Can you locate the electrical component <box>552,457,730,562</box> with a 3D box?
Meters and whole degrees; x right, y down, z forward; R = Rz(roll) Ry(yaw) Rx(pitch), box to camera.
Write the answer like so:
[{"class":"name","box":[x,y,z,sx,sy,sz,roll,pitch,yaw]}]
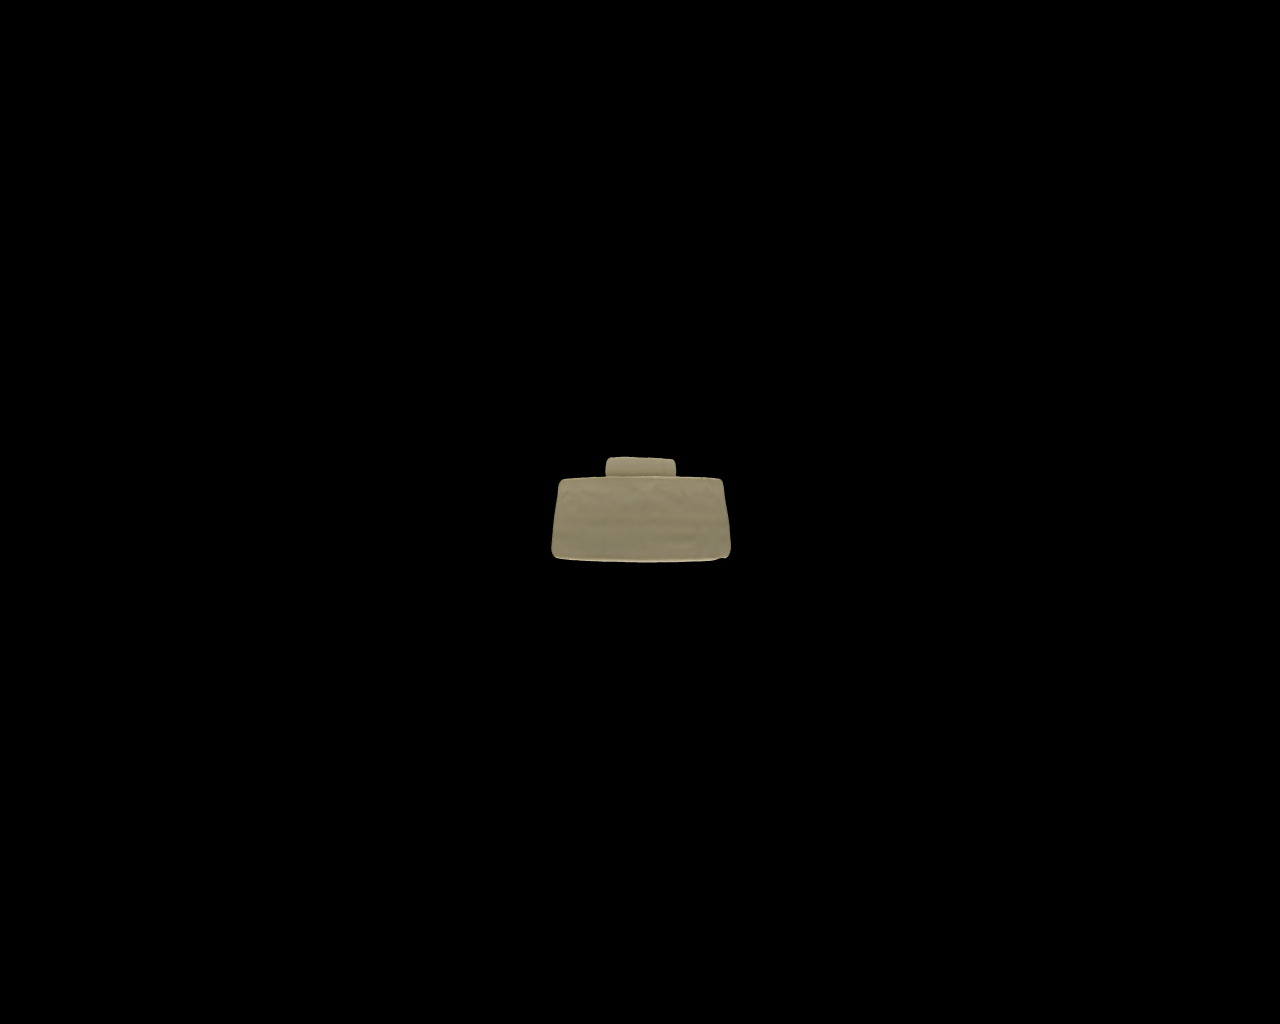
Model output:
[{"class":"electrical component","box":[0.001,-0.003,0.650,0.108,0.060,0.108,0,0,0]}]
